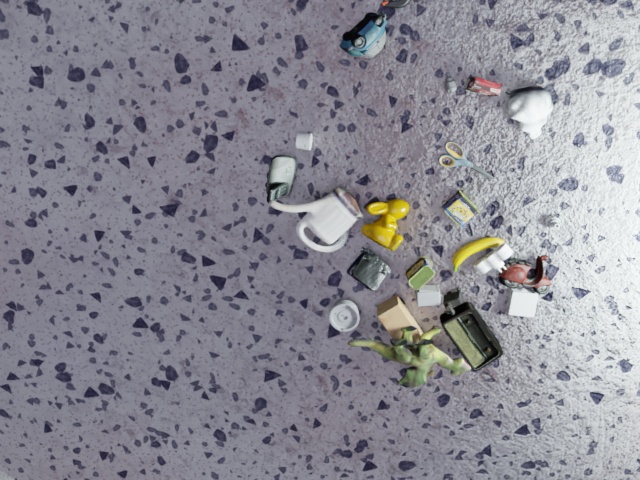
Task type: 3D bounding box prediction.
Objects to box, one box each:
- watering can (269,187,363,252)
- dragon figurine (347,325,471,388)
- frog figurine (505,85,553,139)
[{"bbox_3d":[0.005,-0.085,1.695,0.223,0.106,0.342,-42,133,6],"label":"watering can"},{"bbox_3d":[0.309,0.422,1.777,0.410,0.124,0.238,-4,114,7],"label":"dragon figurine"},{"bbox_3d":[0.652,-0.393,1.598,0.138,0.123,0.159,-9,95,-13],"label":"frog figurine"}]
